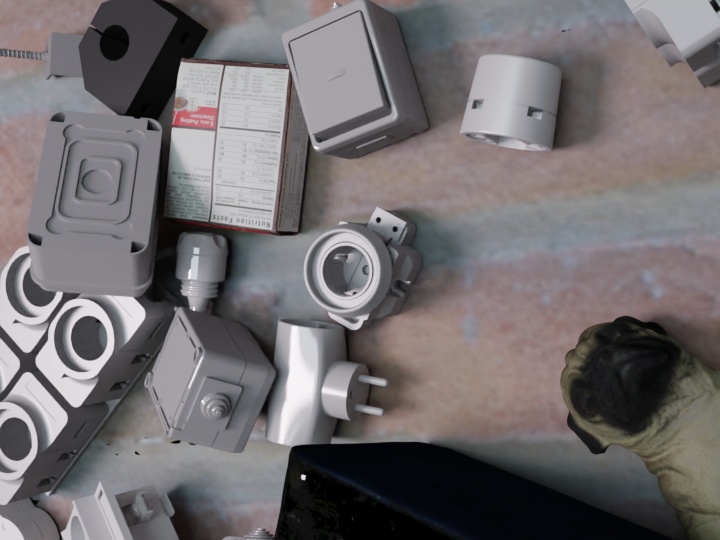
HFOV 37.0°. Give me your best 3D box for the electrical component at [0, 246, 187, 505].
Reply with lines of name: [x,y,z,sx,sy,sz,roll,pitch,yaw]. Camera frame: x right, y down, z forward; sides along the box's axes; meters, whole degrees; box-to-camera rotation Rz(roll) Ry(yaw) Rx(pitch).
electrical component: [-0.224,0.064,0.770,0.105,0.060,0.186,43,106,17]

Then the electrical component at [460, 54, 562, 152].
electrical component: [0.091,-0.099,0.637,0.055,0.055,0.047,11,91,23]

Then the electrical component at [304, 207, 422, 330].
electrical component: [0.000,0.000,0.674,0.058,0.057,0.078,30,102,20]

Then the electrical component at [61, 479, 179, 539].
electrical component: [-0.145,0.208,0.716,0.121,0.063,0.078,58,139,29]

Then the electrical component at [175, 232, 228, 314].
electrical component: [-0.109,0.005,0.734,0.035,0.035,0.061,7,95,23]

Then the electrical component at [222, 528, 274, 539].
electrical component: [-0.045,0.213,0.670,0.100,0.048,0.099,5,75,-8]

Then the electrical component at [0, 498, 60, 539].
electrical component: [-0.288,0.173,0.791,0.052,0.074,0.138,-45,74,17]

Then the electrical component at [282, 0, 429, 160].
electrical component: [-0.006,-0.125,0.674,0.062,0.061,0.096,-19,83,22]

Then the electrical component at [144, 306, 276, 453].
electrical component: [-0.093,0.074,0.695,0.061,0.061,0.096,-66,26,10]

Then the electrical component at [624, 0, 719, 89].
electrical component: [0.151,-0.194,0.581,0.060,0.105,0.186,-33,78,20]

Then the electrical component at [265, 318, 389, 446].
electrical component: [-0.019,0.075,0.690,0.079,0.044,0.077,8,94,23]

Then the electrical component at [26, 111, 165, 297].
electrical component: [-0.173,-0.043,0.713,0.078,0.057,0.113,4,58,-7]
